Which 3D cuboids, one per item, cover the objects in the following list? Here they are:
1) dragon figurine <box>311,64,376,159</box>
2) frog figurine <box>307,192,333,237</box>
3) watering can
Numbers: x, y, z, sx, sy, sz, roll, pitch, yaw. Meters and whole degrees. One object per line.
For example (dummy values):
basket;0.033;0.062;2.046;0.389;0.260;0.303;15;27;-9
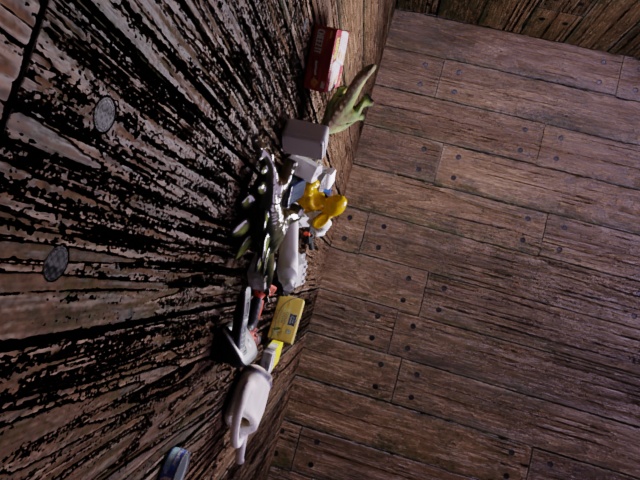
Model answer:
dragon figurine;0.021;-0.328;1.437;0.245;0.122;0.405;-46;-2;-15
frog figurine;0.006;-0.098;1.954;0.137;0.156;0.125;-17;36;-5
watering can;-0.220;0.516;1.538;0.104;0.230;0.339;14;-43;6
